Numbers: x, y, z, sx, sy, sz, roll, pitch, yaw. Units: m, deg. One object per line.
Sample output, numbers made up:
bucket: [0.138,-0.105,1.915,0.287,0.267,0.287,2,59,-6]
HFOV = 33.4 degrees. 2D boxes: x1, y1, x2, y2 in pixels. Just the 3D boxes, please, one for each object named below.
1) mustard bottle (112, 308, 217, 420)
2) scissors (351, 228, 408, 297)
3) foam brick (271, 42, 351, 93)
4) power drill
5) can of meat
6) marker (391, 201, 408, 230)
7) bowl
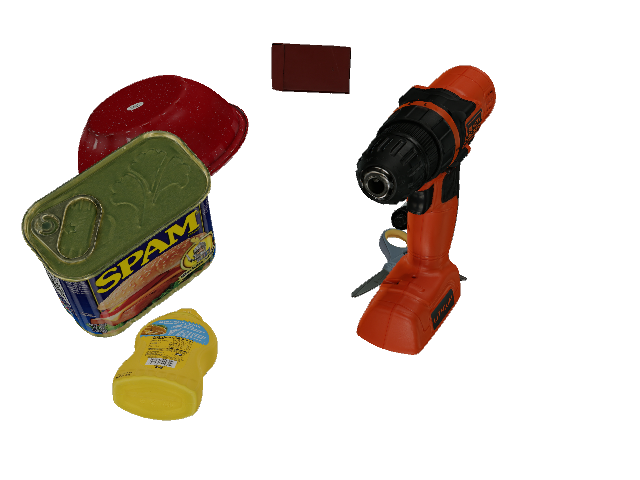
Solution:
mustard bottle: [-0.170,0.132,1.236,0.096,0.058,0.191,5,26,4]
scissors: [0.074,0.023,1.256,0.201,0.016,0.096,-11,40,-45]
foam brick: [-0.011,-0.188,1.165,0.078,0.051,0.053,0,12,-16]
power drill: [0.069,-0.015,0.755,0.057,0.188,0.184,20,34,20]
can of meat: [-0.109,0.000,0.607,0.102,0.057,0.084,-36,-23,-18]
marker: [0.088,-0.033,0.962,0.020,0.020,0.121,0,16,22]
bowl: [-0.146,-0.094,0.908,0.162,0.055,0.162,-16,34,11]
